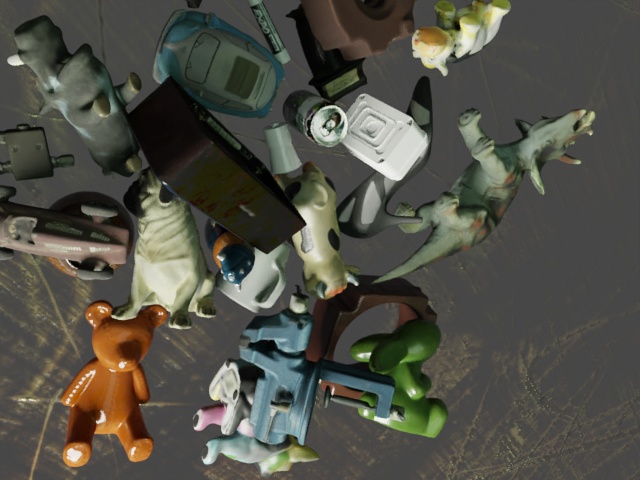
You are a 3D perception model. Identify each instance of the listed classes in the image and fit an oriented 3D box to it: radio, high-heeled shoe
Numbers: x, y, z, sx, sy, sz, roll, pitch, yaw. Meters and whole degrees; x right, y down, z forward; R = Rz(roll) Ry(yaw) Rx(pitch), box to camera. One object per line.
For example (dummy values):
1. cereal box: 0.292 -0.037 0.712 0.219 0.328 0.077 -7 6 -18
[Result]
1. radio: -0.115 -0.080 0.635 0.073 0.131 0.229 -38 149 5
2. high-heeled shoe: 0.094 -0.124 0.815 0.145 0.086 0.248 5 90 9

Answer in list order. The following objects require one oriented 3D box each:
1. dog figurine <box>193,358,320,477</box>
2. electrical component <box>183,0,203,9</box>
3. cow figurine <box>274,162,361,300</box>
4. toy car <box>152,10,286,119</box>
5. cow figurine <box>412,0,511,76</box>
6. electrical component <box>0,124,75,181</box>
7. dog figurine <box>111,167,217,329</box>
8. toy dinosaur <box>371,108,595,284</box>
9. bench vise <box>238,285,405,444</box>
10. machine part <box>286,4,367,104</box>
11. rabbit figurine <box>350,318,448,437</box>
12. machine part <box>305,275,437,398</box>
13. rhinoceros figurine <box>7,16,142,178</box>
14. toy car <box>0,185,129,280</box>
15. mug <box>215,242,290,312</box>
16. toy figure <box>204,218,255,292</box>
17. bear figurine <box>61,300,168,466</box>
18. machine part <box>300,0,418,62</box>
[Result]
1. dog figurine: -0.086 0.299 0.882 0.219 0.109 0.191 25 97 -36
2. electrical component: -0.170 -0.337 0.583 0.134 0.058 0.115 25 98 -31
3. cow figurine: -0.002 -0.002 0.770 0.085 0.127 0.194 -15 115 -15
4. toy car: -0.112 -0.199 0.645 0.161 0.103 0.109 20 104 -29
5. cow figurine: 0.184 -0.280 0.750 0.167 0.068 0.098 -35 159 -23
6. electrical component: -0.341 -0.103 0.629 0.094 0.021 0.063 -9 115 -21
7. dog figurine: -0.185 0.001 0.696 0.121 0.172 0.190 7 94 -5
8. toy dinosaur: 0.255 -0.063 0.875 0.192 0.131 0.404 31 103 -32
9. bench vise: 0.004 0.190 0.750 0.241 0.129 0.223 14 89 5
10. machine part: 0.010 -0.251 0.718 0.084 0.039 0.138 -32 124 0
11. rabbit figurine: 0.124 0.199 0.846 0.159 0.121 0.170 22 83 -24
12. machine part: 0.082 0.161 0.907 0.201 0.087 0.201 5 108 -27
13. rhinoceros figurine: -0.258 -0.156 0.601 0.073 0.112 0.190 -64 148 -33
14. toy car: -0.313 -0.009 0.610 0.202 0.053 0.089 11 95 13
15. mug: -0.087 0.042 0.766 0.080 0.110 0.107 35 85 -40
16. toy figure: -0.118 0.008 0.704 0.064 0.155 0.058 34 97 -31
17. bear figurine: -0.273 0.187 0.731 0.120 0.132 0.195 12 113 -33
18. machine part: 0.052 -0.316 0.667 0.179 0.056 0.179 -9 104 -38
